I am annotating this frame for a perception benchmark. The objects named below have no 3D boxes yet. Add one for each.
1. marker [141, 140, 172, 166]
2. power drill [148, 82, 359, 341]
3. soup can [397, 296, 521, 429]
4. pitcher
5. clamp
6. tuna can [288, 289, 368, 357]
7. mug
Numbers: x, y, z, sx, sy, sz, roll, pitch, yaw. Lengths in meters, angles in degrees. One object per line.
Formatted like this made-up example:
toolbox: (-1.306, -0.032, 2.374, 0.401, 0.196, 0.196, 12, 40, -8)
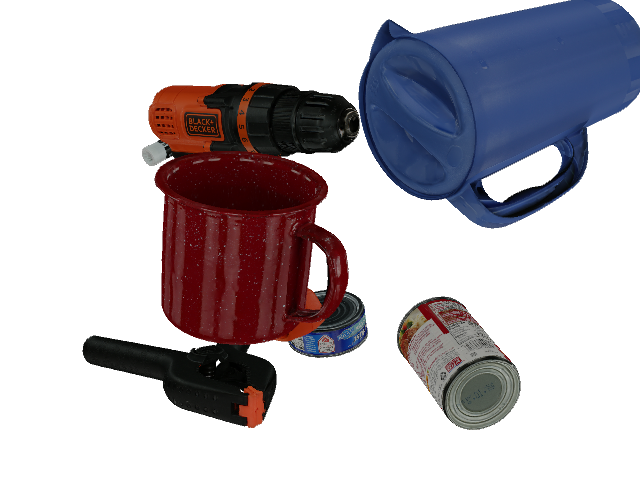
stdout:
marker: (-0.120, -0.104, 1.029, 0.120, 0.020, 0.020, -33, 21, -36)
power drill: (-0.043, -0.024, 0.787, 0.185, 0.188, 0.057, 9, 22, 39)
soup can: (0.112, 0.098, 0.870, 0.068, 0.068, 0.102, 0, 25, -19)
pitcher: (0.166, -0.120, 0.895, 0.242, 0.149, 0.145, -22, 35, -33)
clamp: (-0.090, 0.108, 0.917, 0.164, 0.036, 0.210, -9, 16, -34)
tuna can: (0.006, 0.086, 1.126, 0.086, 0.034, 0.086, -6, 27, 3)
mug: (-0.035, 0.008, 0.582, 0.117, 0.081, 0.093, 19, 27, 27)
